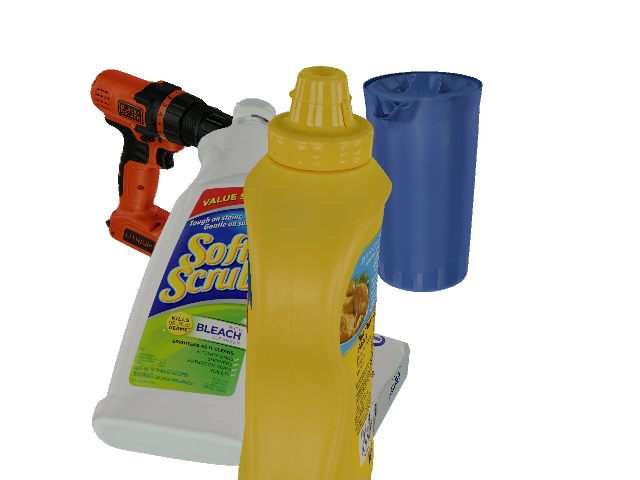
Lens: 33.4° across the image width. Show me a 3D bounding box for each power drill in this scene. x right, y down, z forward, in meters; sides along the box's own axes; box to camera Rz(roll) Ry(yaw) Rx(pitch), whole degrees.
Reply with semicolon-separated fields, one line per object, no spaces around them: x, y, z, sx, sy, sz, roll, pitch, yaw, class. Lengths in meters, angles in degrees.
-0.158;-0.071;1.102;0.185;0.188;0.057;25;35;29;power drill

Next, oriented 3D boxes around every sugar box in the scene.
-0.019;0.104;0.933;0.176;0.048;0.093;13;34;18;sugar box

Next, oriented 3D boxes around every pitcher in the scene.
0.125;-0.072;1.241;0.149;0.243;0.145;-5;22;-7;pitcher

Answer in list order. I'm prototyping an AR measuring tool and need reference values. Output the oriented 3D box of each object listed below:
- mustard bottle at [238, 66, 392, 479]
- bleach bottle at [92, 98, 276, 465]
-0.003;0.024;0.440;0.058;0.192;0.096;8;25;10;mustard bottle
-0.072;0.015;0.705;0.102;0.250;0.068;9;-27;0;bleach bottle
